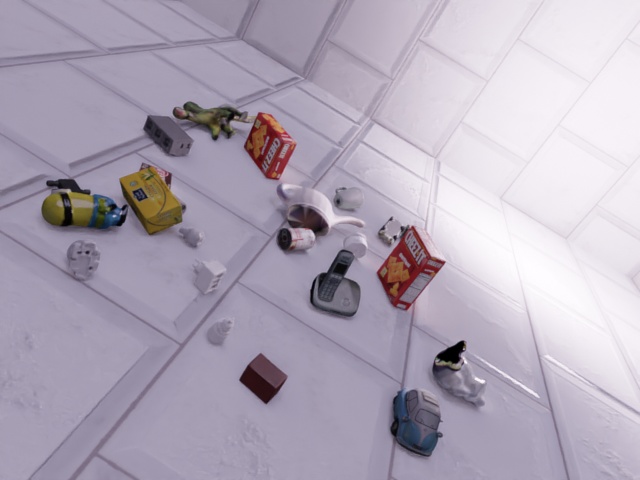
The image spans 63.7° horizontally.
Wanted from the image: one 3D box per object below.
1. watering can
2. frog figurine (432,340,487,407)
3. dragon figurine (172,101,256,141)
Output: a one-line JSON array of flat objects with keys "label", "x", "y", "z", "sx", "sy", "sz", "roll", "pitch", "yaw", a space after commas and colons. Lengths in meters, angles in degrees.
[{"label": "watering can", "x": 0.005, "y": -0.088, "z": 1.753, "sx": 0.346, "sy": 0.102, "sz": 0.229, "roll": 26, "pitch": 28, "yaw": -11}, {"label": "frog figurine", "x": 0.379, "y": 0.375, "z": 1.394, "sx": 0.139, "sy": 0.122, "sz": 0.158, "roll": -74, "pitch": 140, "yaw": -71}, {"label": "dragon figurine", "x": -0.421, "y": -0.500, "z": 2.023, "sx": 0.244, "sy": 0.120, "sz": 0.415, "roll": 29, "pitch": 24, "yaw": 13}]
